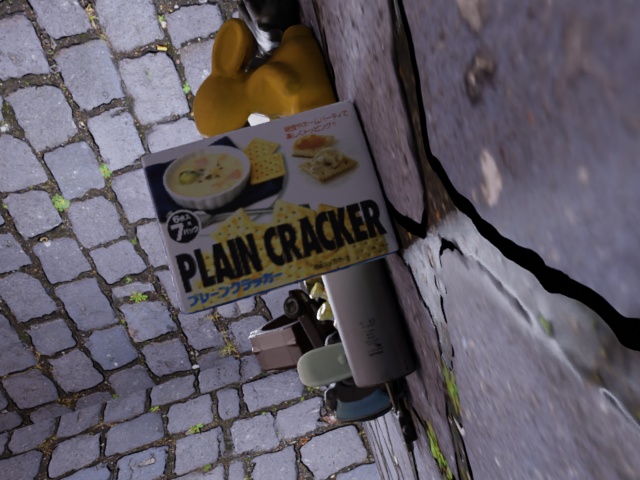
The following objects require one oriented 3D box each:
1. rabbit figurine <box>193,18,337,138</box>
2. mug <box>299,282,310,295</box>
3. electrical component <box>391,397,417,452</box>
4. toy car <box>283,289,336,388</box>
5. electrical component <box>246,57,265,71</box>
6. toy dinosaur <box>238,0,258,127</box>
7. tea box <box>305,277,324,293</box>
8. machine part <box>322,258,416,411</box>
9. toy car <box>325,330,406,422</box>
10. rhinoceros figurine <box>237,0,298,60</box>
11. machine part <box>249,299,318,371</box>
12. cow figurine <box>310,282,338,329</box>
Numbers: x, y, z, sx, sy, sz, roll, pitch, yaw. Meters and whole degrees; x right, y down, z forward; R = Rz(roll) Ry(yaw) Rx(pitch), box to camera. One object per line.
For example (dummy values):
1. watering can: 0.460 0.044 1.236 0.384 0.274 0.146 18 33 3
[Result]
1. rabbit figurine: -0.077 -0.184 0.653 0.122 0.173 0.162 -105 -5 -72
2. mug: -0.005 0.072 1.279 0.081 0.107 0.109 -113 10 -51
3. electrical component: 0.132 0.289 0.841 0.063 0.021 0.094 133 122 -85
4. toy car: 0.010 0.164 0.915 0.089 0.053 0.202 2 -128 -53
5. electrical component: -0.074 -0.223 0.759 0.075 0.048 0.119 30 170 31
6. toy dinosaur: -0.135 -0.336 1.093 0.470 0.105 0.199 96 179 -49
7. tea box: -0.002 -0.003 0.947 0.068 0.098 0.170 78 172 -65
8. machine part: 0.053 0.082 0.638 0.079 0.079 0.243 98 156 -82
9. toy car: 0.070 0.208 0.822 0.102 0.109 0.162 52 -159 -42
10. rhinoceros figurine: -0.064 -0.305 0.773 0.112 0.073 0.190 63 176 -7
11. machine part: -0.024 0.184 1.087 0.201 0.201 0.087 -22 -89 -49
12. cow figurine: 0.048 0.101 0.804 0.068 0.098 0.167 -61 17 10
